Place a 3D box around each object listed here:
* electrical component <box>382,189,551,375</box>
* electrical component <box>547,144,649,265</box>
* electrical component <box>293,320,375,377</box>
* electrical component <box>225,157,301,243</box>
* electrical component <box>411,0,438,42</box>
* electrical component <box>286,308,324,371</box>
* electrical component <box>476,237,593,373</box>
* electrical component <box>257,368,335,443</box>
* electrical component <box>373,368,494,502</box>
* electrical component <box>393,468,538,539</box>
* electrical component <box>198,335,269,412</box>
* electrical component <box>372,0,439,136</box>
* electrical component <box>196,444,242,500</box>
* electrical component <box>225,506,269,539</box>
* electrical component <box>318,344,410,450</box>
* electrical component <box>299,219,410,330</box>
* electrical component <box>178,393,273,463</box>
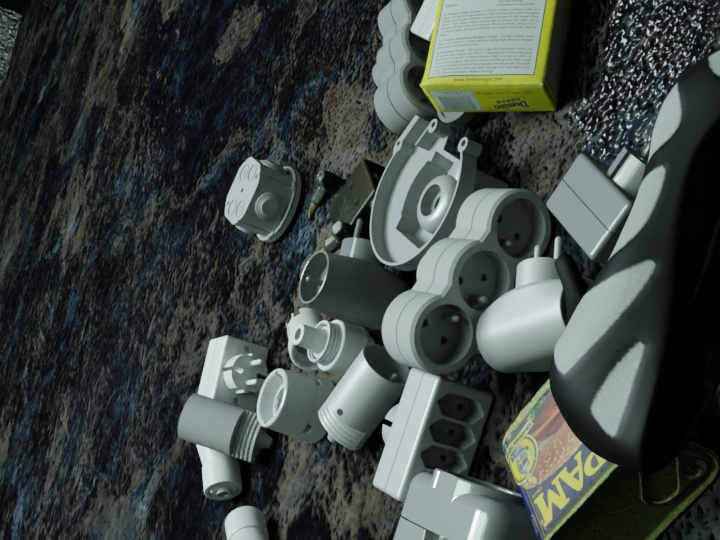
[{"bbox_3d":[0.062,0.004,0.718,0.138,0.052,0.074,-54,24,-14],"label":"electrical component"},{"bbox_3d":[0.157,-0.046,0.619,0.076,0.047,0.065,-58,30,21],"label":"electrical component"},{"bbox_3d":[-0.023,0.060,0.856,0.043,0.062,0.043,-40,39,43],"label":"electrical component"},{"bbox_3d":[-0.098,-0.072,1.090,0.080,0.051,0.080,-40,40,44],"label":"electrical component"},{"bbox_3d":[0.090,-0.210,0.850,0.083,0.047,0.075,-63,28,12],"label":"electrical component"},{"bbox_3d":[-0.043,0.058,0.920,0.040,0.040,0.046,-60,23,18],"label":"electrical component"},{"bbox_3d":[0.113,0.018,0.660,0.077,0.043,0.079,-26,50,53],"label":"electrical component"},{"bbox_3d":[-0.054,0.111,0.892,0.055,0.047,0.055,-40,40,44],"label":"electrical component"},{"bbox_3d":[0.040,0.111,0.726,0.076,0.047,0.083,12,82,63],"label":"electrical component"},{"bbox_3d":[0.066,0.156,0.641,0.095,0.054,0.059,7,78,62],"label":"electrical component"},{"bbox_3d":[-0.111,0.098,1.004,0.077,0.047,0.065,-17,57,56],"label":"electrical component"},{"bbox_3d":[0.036,-0.170,0.915,0.074,0.052,0.138,-35,43,47],"label":"electrical component"},{"bbox_3d":[-0.129,0.178,0.990,0.044,0.044,0.065,-48,39,35],"label":"electrical component"},{"bbox_3d":[-0.092,0.227,0.892,0.044,0.044,0.065,-60,24,18],"label":"electrical component"},{"bbox_3d":[0.000,0.099,0.809,0.081,0.043,0.043,-55,31,25],"label":"electrical component"},{"bbox_3d":[0.000,0.000,0.838,0.043,0.077,0.079,-13,61,58],"label":"electrical component"},{"bbox_3d":[-0.117,0.143,0.962,0.043,0.081,0.043,16,-90,-78],"label":"electrical component"}]
